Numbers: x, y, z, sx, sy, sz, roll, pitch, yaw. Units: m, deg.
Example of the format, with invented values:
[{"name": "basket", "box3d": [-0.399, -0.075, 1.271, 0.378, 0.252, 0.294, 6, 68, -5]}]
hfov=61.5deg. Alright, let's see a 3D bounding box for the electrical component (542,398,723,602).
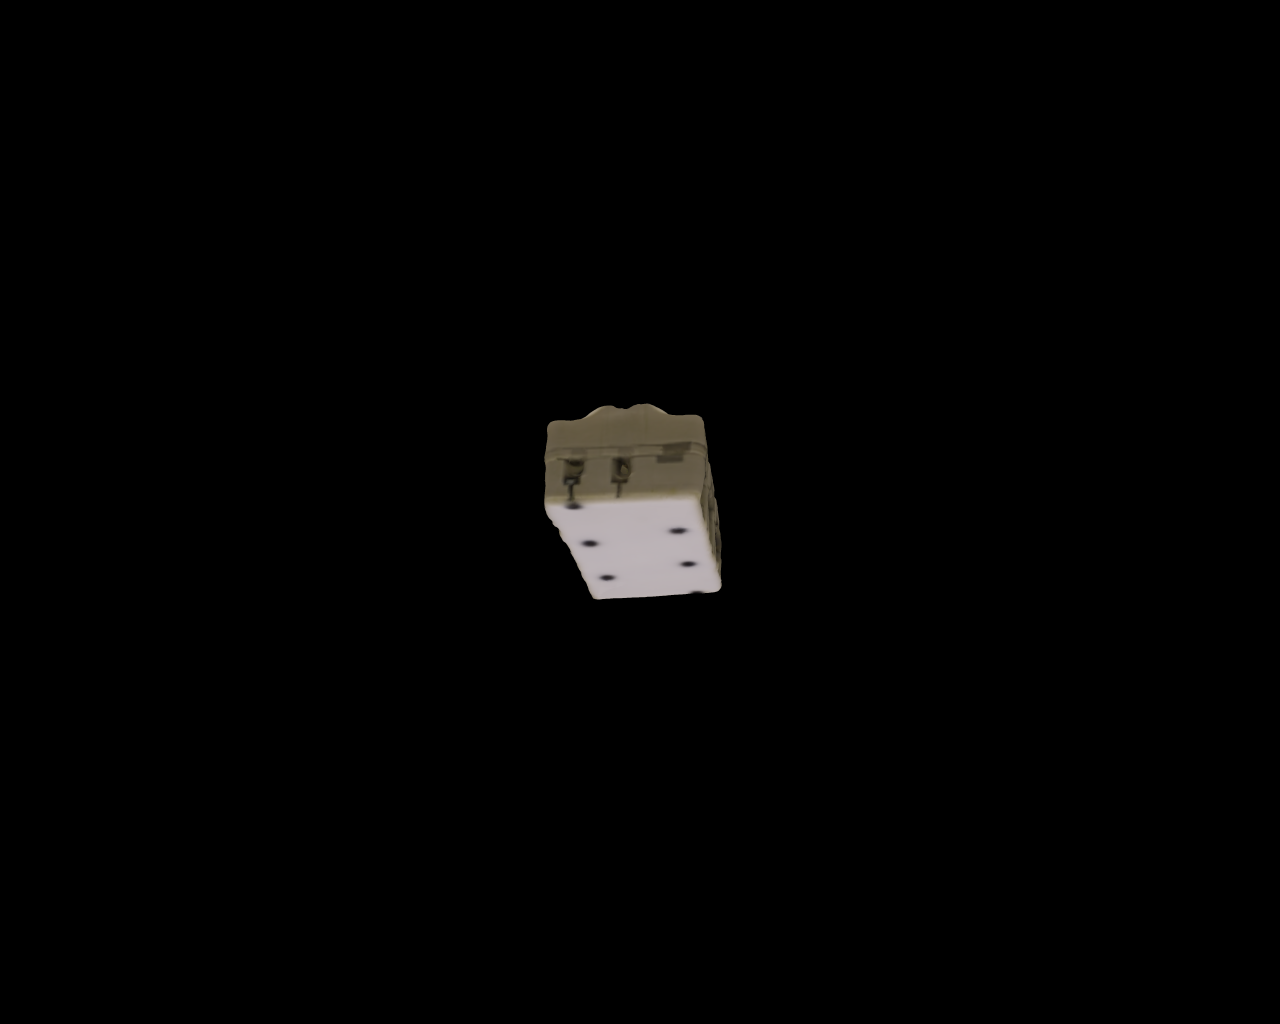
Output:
[{"name": "electrical component", "box3d": [0.001, -0.003, 0.650, 0.089, 0.062, 0.150, -3, -26, 7]}]
